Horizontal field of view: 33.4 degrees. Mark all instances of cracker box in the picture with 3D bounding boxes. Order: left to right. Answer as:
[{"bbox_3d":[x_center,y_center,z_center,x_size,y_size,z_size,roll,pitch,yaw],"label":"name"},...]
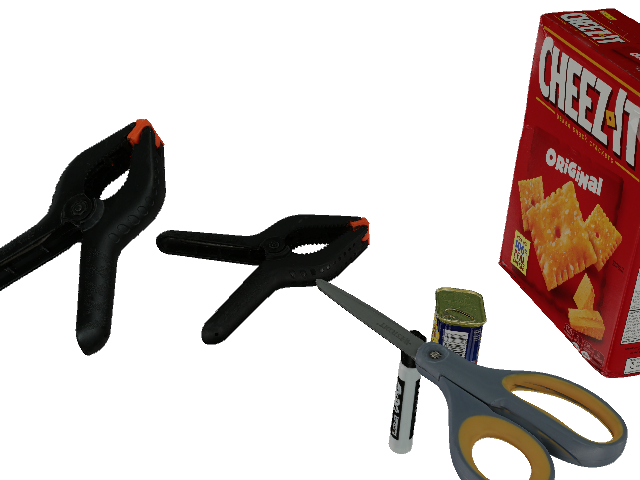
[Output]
[{"bbox_3d":[0.203,-0.035,0.758,0.072,0.214,0.164,-8,33,-17],"label":"cracker box"}]

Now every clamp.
[{"bbox_3d":[-0.167,-0.010,0.721,0.120,0.171,0.039,13,-29,16],"label":"clamp"},{"bbox_3d":[-0.046,0.025,1.045,0.209,0.036,0.165,-12,41,-10],"label":"clamp"}]

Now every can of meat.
[{"bbox_3d":[0.159,0.114,1.258,0.057,0.084,0.102,7,19,2],"label":"can of meat"}]

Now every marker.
[{"bbox_3d":[0.067,0.117,0.824,0.020,0.121,0.020,2,37,-2],"label":"marker"}]

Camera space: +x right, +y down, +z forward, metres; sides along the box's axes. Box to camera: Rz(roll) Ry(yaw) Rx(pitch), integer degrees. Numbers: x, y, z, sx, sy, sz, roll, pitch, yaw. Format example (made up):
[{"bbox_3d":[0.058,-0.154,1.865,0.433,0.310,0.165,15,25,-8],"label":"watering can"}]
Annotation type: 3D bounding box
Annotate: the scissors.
[{"bbox_3d":[0.057,0.078,0.560,0.202,0.016,0.096,20,42,27],"label":"scissors"}]
